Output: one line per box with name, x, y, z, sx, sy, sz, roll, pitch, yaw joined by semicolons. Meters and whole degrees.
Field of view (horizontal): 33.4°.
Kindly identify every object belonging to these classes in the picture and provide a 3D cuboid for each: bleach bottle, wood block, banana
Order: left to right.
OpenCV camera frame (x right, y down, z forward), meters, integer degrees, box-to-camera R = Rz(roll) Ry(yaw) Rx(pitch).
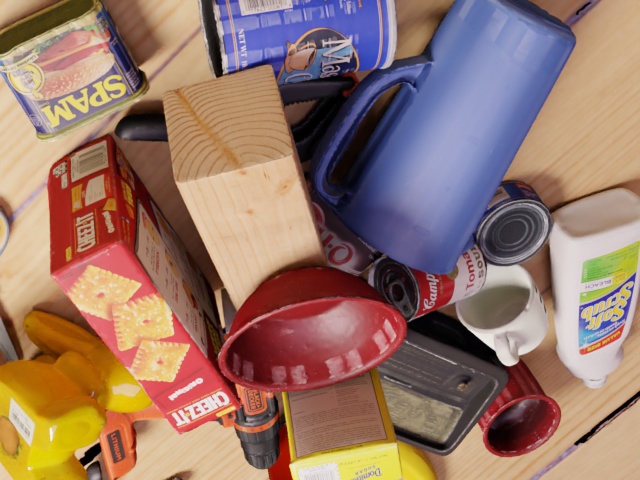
wood block;-0.054;-0.033;0.871;0.090;0.091;0.206;-14;148;2
banana;0.095;0.267;1.254;0.070;0.037;0.197;-28;129;26
bleach bottle;0.305;0.067;1.164;0.102;0.068;0.251;-18;130;-5

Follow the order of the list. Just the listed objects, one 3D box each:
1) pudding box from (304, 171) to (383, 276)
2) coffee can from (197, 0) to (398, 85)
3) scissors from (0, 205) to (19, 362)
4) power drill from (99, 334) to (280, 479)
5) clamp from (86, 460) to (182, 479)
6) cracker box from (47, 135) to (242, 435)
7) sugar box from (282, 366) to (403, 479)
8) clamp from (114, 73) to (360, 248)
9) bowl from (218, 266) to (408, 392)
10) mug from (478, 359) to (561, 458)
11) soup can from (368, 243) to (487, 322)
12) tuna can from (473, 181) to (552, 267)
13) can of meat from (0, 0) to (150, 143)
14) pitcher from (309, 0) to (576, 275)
pudding box;-0.007;0.001;1.026;0.090;0.039;0.113;-40;126;12
coffee can;-0.020;-0.177;0.854;0.140;0.103;0.103;-11;127;-11
scissors;-0.294;0.037;0.970;0.096;0.016;0.201;-29;128;3
power drill;-0.134;0.186;1.105;0.187;0.057;0.184;-15;123;-11
clamp;-0.241;0.302;1.162;0.120;0.039;0.172;35;108;-34
cracker box;-0.154;0.041;0.926;0.072;0.164;0.213;-25;128;4
sugar box;0.014;0.153;0.968;0.093;0.176;0.048;-11;116;0
clamp;-0.063;-0.095;0.939;0.210;0.036;0.164;-35;131;10
bowl;-0.010;0.069;0.905;0.162;0.055;0.162;-9;148;-6
mug;0.213;0.193;1.209;0.093;0.081;0.117;-14;128;-9
soup can;0.107;0.036;1.049;0.102;0.069;0.068;-17;132;-38
tuna can;0.191;-0.015;1.083;0.086;0.034;0.086;-9;127;-12
can of meat;-0.201;-0.139;0.851;0.102;0.057;0.084;-25;126;0
pitcher;0.110;-0.103;0.938;0.243;0.145;0.149;-61;162;21
